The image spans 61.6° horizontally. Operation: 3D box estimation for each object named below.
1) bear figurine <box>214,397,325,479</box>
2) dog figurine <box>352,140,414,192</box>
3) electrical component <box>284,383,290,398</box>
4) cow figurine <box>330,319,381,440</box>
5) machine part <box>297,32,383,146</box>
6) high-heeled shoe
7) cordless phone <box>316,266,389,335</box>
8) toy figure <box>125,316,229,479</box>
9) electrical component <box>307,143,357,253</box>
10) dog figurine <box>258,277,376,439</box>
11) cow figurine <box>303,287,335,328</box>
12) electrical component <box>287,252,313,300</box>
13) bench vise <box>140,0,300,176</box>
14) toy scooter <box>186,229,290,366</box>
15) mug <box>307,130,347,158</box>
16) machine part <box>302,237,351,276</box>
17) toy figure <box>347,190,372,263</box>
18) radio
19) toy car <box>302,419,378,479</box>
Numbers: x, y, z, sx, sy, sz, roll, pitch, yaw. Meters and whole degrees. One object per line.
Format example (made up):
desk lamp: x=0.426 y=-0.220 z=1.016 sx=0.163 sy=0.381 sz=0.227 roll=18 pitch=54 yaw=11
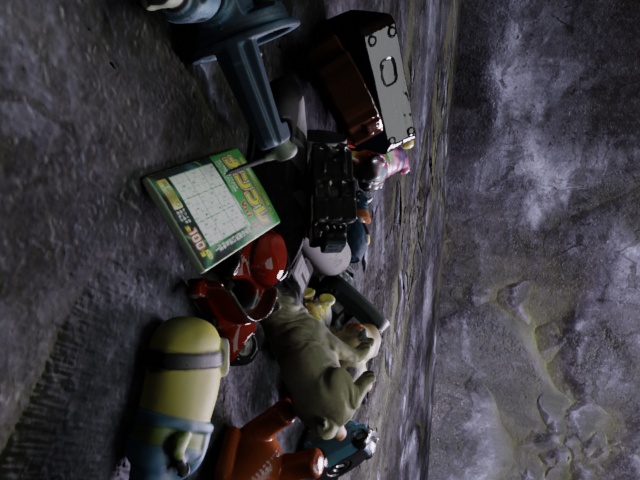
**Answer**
bear figurine: x=-0.093 y=0.302 z=0.667 sx=0.120 sy=0.132 sz=0.196 roll=61 pitch=19 yaw=1
dog figurine: x=0.124 y=-0.199 z=1.146 sx=0.219 sy=0.109 sz=0.191 roll=-13 pitch=109 yaw=-67
electrical component: x=-0.034 y=0.257 z=0.926 sx=0.078 sy=0.045 sz=0.102 roll=-18 pitch=113 yaw=-67
cow figurine: x=0.039 y=0.220 z=0.903 sx=0.195 sy=0.086 sz=0.127 roll=-54 pitch=143 yaw=-28
machine part: x=0.032 y=-0.226 z=0.818 sx=0.179 sy=0.056 sz=0.179 roll=59 pitch=2 yaw=-4
high-heeled shoe: x=-0.050 y=-0.094 z=0.746 sx=0.145 sy=0.086 sz=0.248 roll=-74 pitch=166 yaw=-58
cordless phone: x=0.065 y=0.110 z=1.046 sx=0.088 sy=0.146 sz=0.184 roll=-46 pitch=-174 yaw=19
toy figure: x=-0.145 y=0.167 z=0.541 sx=0.089 sy=0.082 sz=0.180 roll=57 pitch=46 yaw=-62
electrical component: x=0.013 y=-0.051 z=0.734 sx=0.115 sy=0.058 sz=0.134 roll=111 pitch=-22 yaw=-77
dog figurine: x=-0.034 y=0.149 z=0.714 sx=0.190 sy=0.121 sz=0.172 roll=42 pitch=16 yaw=-16
cow figurine: x=-0.030 y=0.159 z=0.883 sx=0.167 sy=0.068 sz=0.098 roll=-51 pitch=148 yaw=-55
electrical component: x=-0.045 y=0.063 z=0.836 sx=0.119 sy=0.048 sz=0.075 roll=74 pitch=30 yaw=-43
bench vise: x=-0.080 y=-0.187 z=0.529 sx=0.224 sy=0.129 sz=0.240 roll=-83 pitch=154 yaw=-71
toy scooter: x=-0.101 y=0.050 z=0.641 sx=0.135 sy=0.075 sz=0.184 roll=51 pitch=47 yaw=-50
mug: x=-0.005 y=-0.110 z=0.851 sx=0.109 sy=0.081 sz=0.107 roll=-60 pitch=157 yaw=-60
machine part: x=-0.002 y=-0.003 z=0.891 sx=0.243 sy=0.079 sz=0.079 roll=58 pitch=42 yaw=-60
toy figure: x=0.072 y=-0.029 z=1.112 sx=0.058 sy=0.064 sz=0.154 roll=133 pitch=-29 yaw=-61
radio: x=0.084 y=-0.265 z=0.916 sx=0.073 sy=0.131 sz=0.229 roll=-31 pitch=123 yaw=-19
toy car: x=0.025 y=0.391 z=1.032 sx=0.103 sy=0.162 sz=0.109 roll=54 pitch=-6 yaw=41
